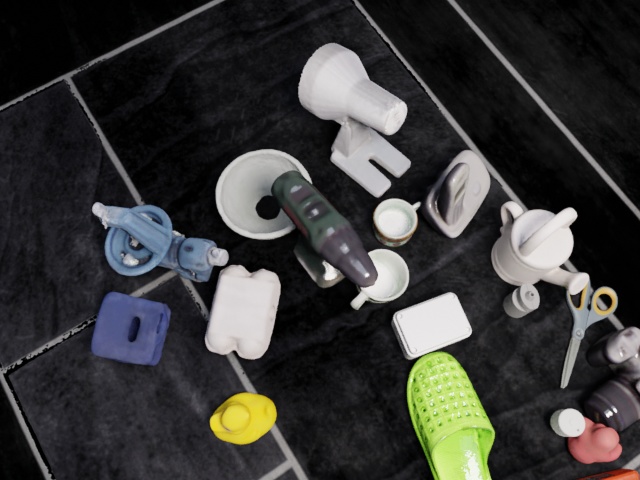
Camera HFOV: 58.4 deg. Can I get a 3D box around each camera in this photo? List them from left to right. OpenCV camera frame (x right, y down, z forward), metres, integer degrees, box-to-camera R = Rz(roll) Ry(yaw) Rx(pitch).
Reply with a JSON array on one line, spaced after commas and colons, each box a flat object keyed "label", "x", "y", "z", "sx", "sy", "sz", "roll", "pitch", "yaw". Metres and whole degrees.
[{"label": "camera", "x": 0.479, "y": 0.227, "z": 0.897, "sx": 0.137, "sy": 0.101, "sz": 0.143, "roll": -30, "pitch": 74, "yaw": -10}]

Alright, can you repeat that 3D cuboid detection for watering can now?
[{"label": "watering can", "x": 0.358, "y": 0.008, "z": 0.920, "sx": 0.172, "sy": 0.194, "sz": 0.101, "roll": 34, "pitch": 74, "yaw": 10}]

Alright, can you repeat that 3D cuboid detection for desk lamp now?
[{"label": "desk lamp", "x": 0.068, "y": -0.207, "z": 0.979, "sx": 0.203, "sy": 0.213, "sz": 0.118, "roll": 41, "pitch": 76, "yaw": 12}]

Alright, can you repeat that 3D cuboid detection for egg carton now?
[{"label": "egg carton", "x": -0.125, "y": 0.118, "z": 0.943, "sx": 0.107, "sy": 0.069, "sz": 0.150, "roll": 8, "pitch": 71, "yaw": 2}]

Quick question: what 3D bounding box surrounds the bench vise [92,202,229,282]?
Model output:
[{"label": "bench vise", "x": -0.255, "y": -0.010, "z": 0.905, "sx": 0.207, "sy": 0.220, "sz": 0.121, "roll": -6, "pitch": 71, "yaw": -2}]

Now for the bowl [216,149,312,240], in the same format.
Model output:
[{"label": "bowl", "x": -0.095, "y": -0.069, "z": 1.004, "sx": 0.167, "sy": 0.075, "sz": 0.167, "roll": 0, "pitch": 71, "yaw": -1}]

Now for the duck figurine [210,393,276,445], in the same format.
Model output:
[{"label": "duck figurine", "x": -0.120, "y": 0.274, "z": 0.882, "sx": 0.104, "sy": 0.086, "sz": 0.077, "roll": -12, "pitch": 72, "yaw": -5}]

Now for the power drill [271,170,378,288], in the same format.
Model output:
[{"label": "power drill", "x": 0.008, "y": 0.003, "z": 0.910, "sx": 0.076, "sy": 0.208, "sz": 0.229, "roll": -36, "pitch": 75, "yaw": -11}]

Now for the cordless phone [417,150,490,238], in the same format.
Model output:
[{"label": "cordless phone", "x": 0.239, "y": -0.097, "z": 0.959, "sx": 0.094, "sy": 0.185, "sz": 0.148, "roll": 31, "pitch": 74, "yaw": 10}]

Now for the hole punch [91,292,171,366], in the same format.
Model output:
[{"label": "hole punch", "x": -0.301, "y": 0.143, "z": 0.921, "sx": 0.101, "sy": 0.091, "sz": 0.109, "roll": 8, "pitch": 71, "yaw": 2}]

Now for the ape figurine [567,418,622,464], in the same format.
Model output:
[{"label": "ape figurine", "x": 0.423, "y": 0.306, "z": 0.874, "sx": 0.076, "sy": 0.092, "sz": 0.077, "roll": -27, "pitch": 73, "yaw": -9}]
